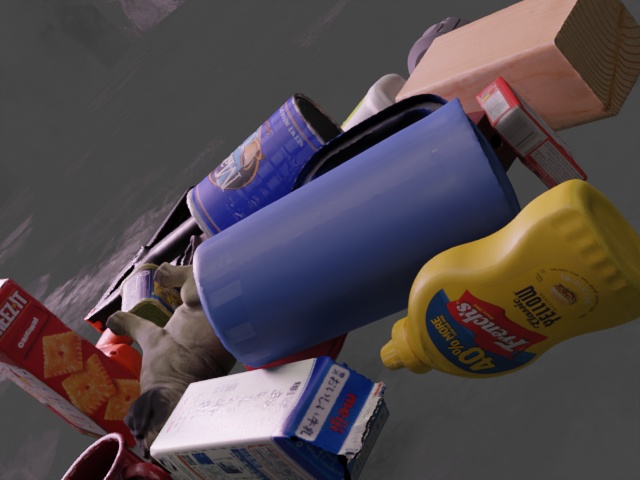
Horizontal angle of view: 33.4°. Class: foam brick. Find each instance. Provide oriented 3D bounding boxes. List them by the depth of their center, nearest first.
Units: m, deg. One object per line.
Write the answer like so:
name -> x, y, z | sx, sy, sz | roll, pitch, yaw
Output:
foam brick -> 0.130, -0.068, 0.944 | 0.078, 0.053, 0.051 | -55, 22, -21

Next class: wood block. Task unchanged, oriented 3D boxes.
wood block -> 0.177, -0.148, 0.952 | 0.207, 0.090, 0.090 | -12, 39, 56

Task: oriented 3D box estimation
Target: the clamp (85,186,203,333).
clamp -> -0.194, 0.025, 1.246 | 0.210, 0.036, 0.165 | -50, 16, -6

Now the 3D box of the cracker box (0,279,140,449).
cracker box -> -0.289, 0.130, 1.146 | 0.072, 0.213, 0.164 | -55, 22, -21

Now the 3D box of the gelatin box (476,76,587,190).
gelatin box -> 0.166, -0.081, 0.843 | 0.030, 0.089, 0.073 | -42, 20, 16

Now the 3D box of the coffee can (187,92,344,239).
coffee can -> -0.038, -0.052, 0.988 | 0.140, 0.102, 0.103 | -41, 20, 16

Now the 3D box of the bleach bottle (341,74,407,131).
bleach bottle -> 0.010, -0.059, 1.112 | 0.251, 0.068, 0.102 | -47, 2, 26

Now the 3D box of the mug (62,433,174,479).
mug -> -0.166, 0.224, 0.920 | 0.117, 0.081, 0.093 | -32, 24, 33

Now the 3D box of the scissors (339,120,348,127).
scissors -> 0.049, -0.120, 1.156 | 0.201, 0.016, 0.096 | -25, 31, -7

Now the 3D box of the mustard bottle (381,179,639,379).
mustard bottle -> 0.116, 0.042, 0.698 | 0.192, 0.096, 0.058 | -32, 24, 34

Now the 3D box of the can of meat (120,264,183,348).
can of meat -> -0.170, 0.086, 1.166 | 0.057, 0.102, 0.084 | -41, 23, 11

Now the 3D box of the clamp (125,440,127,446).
clamp -> -0.240, 0.268, 1.042 | 0.171, 0.039, 0.120 | -43, 18, 9

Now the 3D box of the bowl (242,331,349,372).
bowl -> -0.032, 0.061, 0.934 | 0.162, 0.055, 0.162 | -46, 31, 39

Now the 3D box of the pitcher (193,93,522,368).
pitcher -> 0.028, -0.006, 0.819 | 0.243, 0.145, 0.149 | -26, 8, 11

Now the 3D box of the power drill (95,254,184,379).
power drill -> -0.207, 0.091, 1.293 | 0.185, 0.057, 0.187 | -19, 31, 44
